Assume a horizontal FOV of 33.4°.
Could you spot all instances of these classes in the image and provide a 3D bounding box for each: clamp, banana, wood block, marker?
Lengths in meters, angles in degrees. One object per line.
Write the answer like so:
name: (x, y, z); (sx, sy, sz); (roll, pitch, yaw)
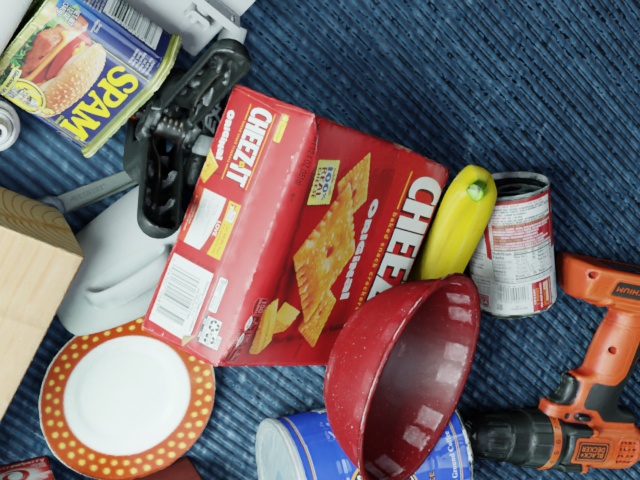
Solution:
clamp: (-0.088, -0.077, 0.662); (0.039, 0.172, 0.120); (29, 98, -25)
banana: (0.093, 0.007, 0.806); (0.069, 0.037, 0.198); (-42, 159, -39)
wood block: (-0.241, 0.069, 0.674); (0.090, 0.090, 0.206); (24, 100, -31)
marker: (-0.076, -0.092, 0.751); (0.020, 0.020, 0.121); (12, 99, -25)

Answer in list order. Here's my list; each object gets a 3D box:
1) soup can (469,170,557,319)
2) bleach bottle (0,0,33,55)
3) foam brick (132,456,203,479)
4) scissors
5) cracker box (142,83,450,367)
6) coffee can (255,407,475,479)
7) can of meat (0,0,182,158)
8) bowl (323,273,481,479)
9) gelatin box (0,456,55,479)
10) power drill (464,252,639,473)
soup can: (0.151, 0.003, 0.845); (0.068, 0.069, 0.102); (-15, 110, -19)
bleach bottle: (-0.257, -0.094, 0.643); (0.251, 0.103, 0.068); (-58, 149, 8)
foam brick: (-0.111, 0.212, 0.802); (0.053, 0.051, 0.078); (-14, 108, -17)
scissors: (-0.201, -0.031, 0.717); (0.201, 0.016, 0.096); (-38, 119, -9)
cracker box: (-0.005, 0.001, 0.721); (0.213, 0.072, 0.164); (11, 102, -60)
coffee can: (0.033, 0.174, 0.823); (0.140, 0.103, 0.103); (-9, 108, -21)
can of meat: (-0.152, -0.114, 0.674); (0.083, 0.057, 0.102); (35, 129, -24)
bowl: (0.050, 0.091, 0.741); (0.161, 0.055, 0.162); (-38, 138, -44)
gelatin box: (-0.226, 0.184, 0.735); (0.089, 0.073, 0.030); (-9, 107, -19)
power drill: (0.215, 0.108, 0.908); (0.184, 0.057, 0.188); (8, 104, -28)
